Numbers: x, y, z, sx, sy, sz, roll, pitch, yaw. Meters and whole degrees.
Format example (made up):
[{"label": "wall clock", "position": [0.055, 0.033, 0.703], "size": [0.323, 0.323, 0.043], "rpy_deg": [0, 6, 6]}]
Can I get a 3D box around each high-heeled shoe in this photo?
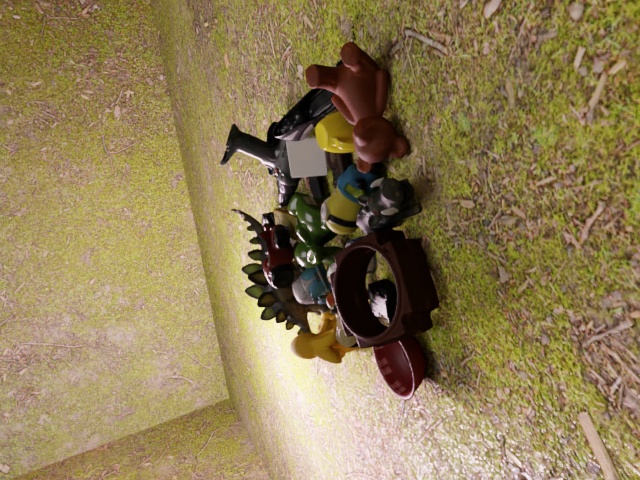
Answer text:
[{"label": "high-heeled shoe", "position": [-0.013, -0.284, 1.086], "size": [0.248, 0.145, 0.086], "rpy_deg": [119, 131, -63]}]

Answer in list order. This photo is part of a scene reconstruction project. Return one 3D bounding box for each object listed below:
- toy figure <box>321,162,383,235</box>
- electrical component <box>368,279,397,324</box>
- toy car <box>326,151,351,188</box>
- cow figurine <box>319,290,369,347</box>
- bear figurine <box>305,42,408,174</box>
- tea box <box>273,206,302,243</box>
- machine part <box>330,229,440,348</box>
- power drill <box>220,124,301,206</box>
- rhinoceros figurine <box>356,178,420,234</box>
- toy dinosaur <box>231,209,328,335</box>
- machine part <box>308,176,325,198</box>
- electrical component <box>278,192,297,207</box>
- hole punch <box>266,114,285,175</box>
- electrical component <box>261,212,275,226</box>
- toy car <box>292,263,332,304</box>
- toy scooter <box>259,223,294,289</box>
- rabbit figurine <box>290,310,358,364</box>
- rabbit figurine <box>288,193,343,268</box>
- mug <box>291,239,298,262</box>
[{"label": "toy figure", "position": [0.066, -0.087, 1.074], "size": [0.089, 0.082, 0.180], "rpy_deg": [46, 126, 15]}, {"label": "electrical component", "position": [0.132, 0.122, 1.139], "size": [0.119, 0.048, 0.074], "rpy_deg": [29, 131, 59]}, {"label": "toy car", "position": [0.043, -0.156, 1.166], "size": [0.089, 0.053, 0.202], "rpy_deg": [-174, 69, -71]}, {"label": "cow figurine", "position": [0.067, 0.165, 1.220], "size": [0.086, 0.127, 0.194], "rpy_deg": [47, 148, 45]}, {"label": "bear figurine", "position": [0.069, -0.225, 0.950], "size": [0.120, 0.132, 0.195], "rpy_deg": [-17, 80, 36]}, {"label": "tea box", "position": [-0.046, -0.049, 1.392], "size": [0.170, 0.098, 0.068], "rpy_deg": [-156, 54, -65]}, {"label": "machine part", "position": [0.114, 0.095, 1.023], "size": [0.201, 0.087, 0.201], "rpy_deg": [-33, 65, 49]}, {"label": "power drill", "position": [-0.143, -0.195, 1.351], "size": [0.086, 0.207, 0.231], "rpy_deg": [-75, 6, -48]}, {"label": "rhinoceros figurine", "position": [0.115, -0.064, 0.970], "size": [0.190, 0.112, 0.073], "rpy_deg": [125, 129, -73]}, {"label": "toy dinosaur", "position": [-0.115, 0.107, 1.535], "size": [0.471, 0.198, 0.105], "rpy_deg": [67, 154, 15]}, {"label": "machine part", "position": [-0.008, -0.143, 1.315], "size": [0.084, 0.039, 0.138], "rpy_deg": [-11, 91, 64]}, {"label": "electrical component", "position": [-0.084, -0.104, 1.519], "size": [0.102, 0.045, 0.078], "rpy_deg": [176, 81, -68]}, {"label": "hole punch", "position": [-0.110, -0.246, 1.434], "size": [0.116, 0.092, 0.142], "rpy_deg": [-121, 23, -44]}, {"label": "electrical component", "position": [-0.142, -0.024, 1.700], "size": [0.115, 0.058, 0.134], "rpy_deg": [61, 154, 27]}, {"label": "toy car", "position": [-0.021, 0.121, 1.400], "size": [0.161, 0.103, 0.109], "rpy_deg": [83, 165, -73]}, {"label": "toy scooter", "position": [-0.116, 0.028, 1.385], "size": [0.135, 0.075, 0.183], "rpy_deg": [-133, 37, -50]}, {"label": "rabbit figurine", "position": [0.014, 0.261, 1.355], "size": [0.162, 0.173, 0.121], "rpy_deg": [-163, 64, -70]}, {"label": "rabbit figurine", "position": [-0.003, -0.004, 1.247], "size": [0.159, 0.121, 0.170], "rpy_deg": [49, 132, 46]}, {"label": "mug", "position": [-0.059, 0.015, 1.469], "size": [0.107, 0.110, 0.080], "rpy_deg": [-124, 21, -68]}]
